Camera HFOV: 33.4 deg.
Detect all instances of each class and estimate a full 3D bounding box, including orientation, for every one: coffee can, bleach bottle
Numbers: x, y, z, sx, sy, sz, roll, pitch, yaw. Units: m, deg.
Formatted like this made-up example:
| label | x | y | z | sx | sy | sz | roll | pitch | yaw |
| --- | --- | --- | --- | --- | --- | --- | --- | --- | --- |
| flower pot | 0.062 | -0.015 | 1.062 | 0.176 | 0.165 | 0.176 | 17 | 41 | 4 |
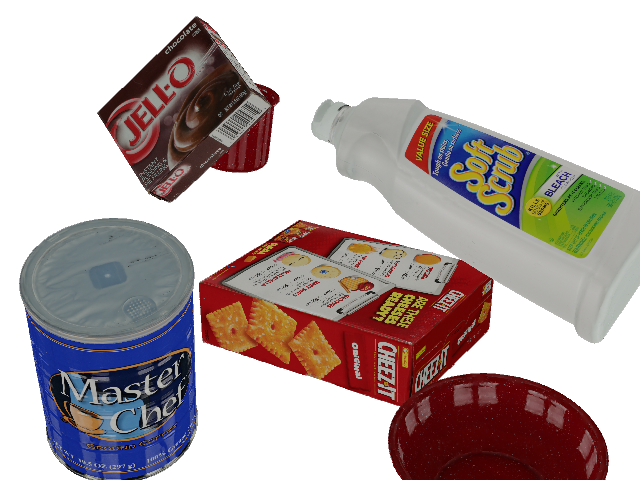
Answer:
| label | x | y | z | sx | sy | sz | roll | pitch | yaw |
| --- | --- | --- | --- | --- | --- | --- | --- | --- | --- |
| coffee can | -0.130 | 0.071 | 0.679 | 0.103 | 0.140 | 0.103 | 2 | 42 | -2 |
| bleach bottle | 0.098 | -0.032 | 0.723 | 0.251 | 0.068 | 0.102 | 27 | 57 | 25 |

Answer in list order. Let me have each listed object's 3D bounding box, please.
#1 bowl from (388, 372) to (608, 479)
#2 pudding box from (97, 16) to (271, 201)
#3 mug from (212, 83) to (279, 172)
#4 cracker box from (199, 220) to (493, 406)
| label | x | y | z | sx | sy | sz | roll | pitch | yaw |
| --- | --- | --- | --- | --- | --- | --- | --- | --- | --- |
| bowl | 0.131 | 0.171 | 0.804 | 0.162 | 0.055 | 0.162 | -1 | 34 | 0 |
| pudding box | -0.104 | -0.099 | 0.811 | 0.113 | 0.090 | 0.039 | -41 | -27 | 10 |
| mug | -0.093 | -0.133 | 1.221 | 0.093 | 0.081 | 0.117 | 13 | 27 | 10 |
| cracker box | 0.025 | 0.060 | 0.955 | 0.214 | 0.072 | 0.163 | 15 | 29 | 29 |
